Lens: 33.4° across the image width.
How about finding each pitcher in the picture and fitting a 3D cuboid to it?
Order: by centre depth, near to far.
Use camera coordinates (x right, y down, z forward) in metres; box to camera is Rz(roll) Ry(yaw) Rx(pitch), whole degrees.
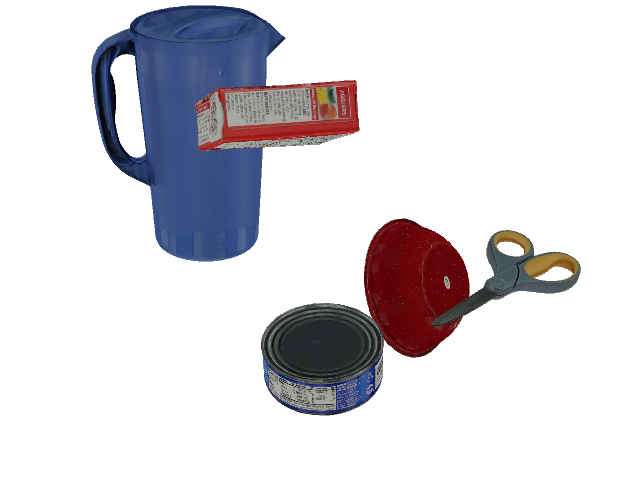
[{"bbox_3d":[-0.127,-0.105,1.067,0.149,0.243,0.144,13,29,23],"label":"pitcher"}]

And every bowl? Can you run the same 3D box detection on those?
[{"bbox_3d":[0.121,0.051,1.214,0.055,0.162,0.161,-11,-7,41],"label":"bowl"}]

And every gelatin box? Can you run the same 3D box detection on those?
[{"bbox_3d":[-0.026,-0.067,0.579,0.073,0.030,0.089,-5,3,-14],"label":"gelatin box"}]

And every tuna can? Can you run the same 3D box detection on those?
[{"bbox_3d":[0.002,0.083,0.749,0.086,0.034,0.086,-2,34,1],"label":"tuna can"}]

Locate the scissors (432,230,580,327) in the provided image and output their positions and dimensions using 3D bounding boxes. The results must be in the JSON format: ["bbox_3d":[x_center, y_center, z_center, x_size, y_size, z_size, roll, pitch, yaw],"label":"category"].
[{"bbox_3d":[0.149,0.030,0.950,0.201,0.016,0.096,-10,39,-34],"label":"scissors"}]
